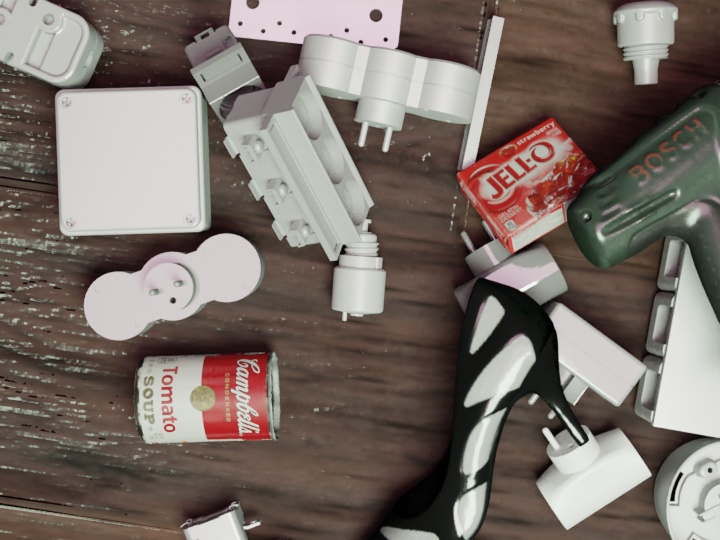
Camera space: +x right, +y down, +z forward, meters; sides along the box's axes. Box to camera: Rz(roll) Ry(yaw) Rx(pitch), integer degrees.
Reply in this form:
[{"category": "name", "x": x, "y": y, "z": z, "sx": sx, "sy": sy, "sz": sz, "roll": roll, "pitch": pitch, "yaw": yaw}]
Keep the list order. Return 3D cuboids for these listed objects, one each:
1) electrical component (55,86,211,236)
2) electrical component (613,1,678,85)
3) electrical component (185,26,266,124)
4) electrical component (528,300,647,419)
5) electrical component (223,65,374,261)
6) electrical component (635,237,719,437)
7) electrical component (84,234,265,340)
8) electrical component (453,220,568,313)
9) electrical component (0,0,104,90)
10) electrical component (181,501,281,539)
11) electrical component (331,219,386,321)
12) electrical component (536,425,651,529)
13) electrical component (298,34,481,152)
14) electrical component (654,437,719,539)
[{"category": "electrical component", "x": -0.171, "y": -0.081, "z": 0.819, "sx": 0.109, "sy": 0.056, "sz": 0.108, "roll": -2, "pitch": 91, "yaw": 0}, {"category": "electrical component", "x": 0.219, "y": -0.173, "z": 0.824, "sx": 0.048, "sy": 0.048, "sz": 0.062, "roll": -3, "pitch": 98, "yaw": 0}, {"category": "electrical component", "x": -0.099, "y": -0.144, "z": 0.810, "sx": 0.042, "sy": 0.081, "sz": 0.063, "roll": -30, "pitch": 62, "yaw": -1}, {"category": "electrical component", "x": 0.160, "y": 0.078, "z": 0.826, "sx": 0.083, "sy": 0.047, "sz": 0.075, "roll": 36, "pitch": 91, "yaw": 0}, {"category": "electrical component", "x": -0.045, "y": -0.076, "z": 0.789, "sx": 0.063, "sy": 0.078, "sz": 0.121, "roll": -8, "pitch": 130, "yaw": 25}, {"category": "electrical component", "x": 0.271, "y": 0.048, "z": 0.819, "sx": 0.089, "sy": 0.061, "sz": 0.150, "roll": 10, "pitch": 91, "yaw": 0}, {"category": "electrical component", "x": -0.142, "y": 0.013, "z": 0.812, "sx": 0.138, "sy": 0.073, "sz": 0.052, "roll": -19, "pitch": 91, "yaw": 0}, {"category": "electrical component", "x": 0.106, "y": 0.000, "z": 0.827, "sx": 0.077, "sy": 0.043, "sz": 0.079, "roll": -29, "pitch": 83, "yaw": 2}, {"category": "electrical component", "x": -0.248, "y": -0.177, "z": 0.816, "sx": 0.095, "sy": 0.059, "sz": 0.053, "roll": 24, "pitch": 91, "yaw": -1}, {"category": "electrical component", "x": -0.105, "y": 0.217, "z": 0.832, "sx": 0.081, "sy": 0.042, "sz": 0.063, "roll": -21, "pitch": 87, "yaw": 0}, {"category": "electrical component", "x": 0.000, "y": 0.000, "z": 0.828, "sx": 0.040, "sy": 0.040, "sz": 0.078, "roll": 4, "pitch": 91, "yaw": 0}, {"category": "electrical component", "x": 0.169, "y": 0.146, "z": 0.822, "sx": 0.077, "sy": 0.043, "sz": 0.079, "roll": -34, "pitch": 104, "yaw": 4}, {"category": "electrical component", "x": 0.017, "y": -0.128, "z": 0.820, "sx": 0.138, "sy": 0.052, "sz": 0.073, "roll": 12, "pitch": 91, "yaw": 0}, {"category": "electrical component", "x": 0.275, "y": 0.177, "z": 0.820, "sx": 0.099, "sy": 0.064, "sz": 0.099, "roll": 0, "pitch": 91, "yaw": 0}]
